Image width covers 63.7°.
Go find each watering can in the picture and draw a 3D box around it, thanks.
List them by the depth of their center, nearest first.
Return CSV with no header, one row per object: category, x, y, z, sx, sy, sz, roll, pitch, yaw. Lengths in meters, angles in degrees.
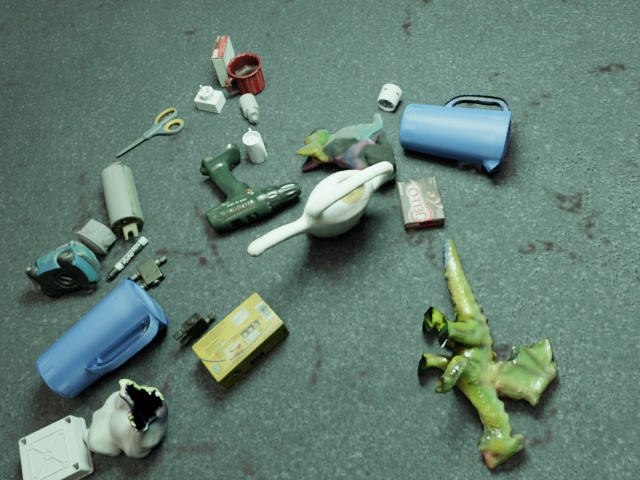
watering can,0.003,-0.054,1.081,0.349,0.222,0.105,-33,80,-10

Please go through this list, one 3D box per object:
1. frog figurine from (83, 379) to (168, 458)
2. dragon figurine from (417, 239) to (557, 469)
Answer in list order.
frog figurine,-0.370,0.357,0.984,0.139,0.123,0.157,46,112,18
dragon figurine,0.324,0.205,0.974,0.243,0.120,0.418,16,65,-2
